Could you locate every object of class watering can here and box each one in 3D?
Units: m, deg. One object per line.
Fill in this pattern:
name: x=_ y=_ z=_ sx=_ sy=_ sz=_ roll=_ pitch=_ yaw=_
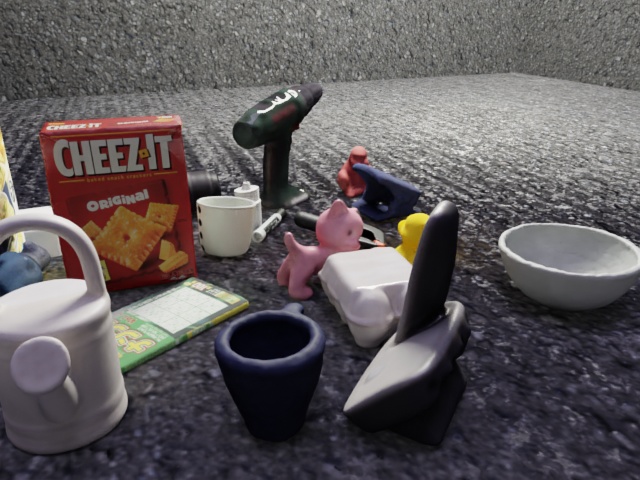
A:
watering can: x=-0.221 y=0.073 z=0.475 sx=0.101 sy=0.194 sz=0.172 roll=-20 pitch=29 yaw=-39

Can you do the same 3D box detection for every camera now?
camera: x=-0.239 y=-0.086 z=0.984 sx=0.137 sy=0.101 sz=0.142 roll=-9 pitch=24 yaw=-19

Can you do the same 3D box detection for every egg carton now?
egg carton: x=0.064 y=0.061 z=0.663 sx=0.107 sy=0.069 sz=0.150 roll=-7 pitch=23 yaw=-16

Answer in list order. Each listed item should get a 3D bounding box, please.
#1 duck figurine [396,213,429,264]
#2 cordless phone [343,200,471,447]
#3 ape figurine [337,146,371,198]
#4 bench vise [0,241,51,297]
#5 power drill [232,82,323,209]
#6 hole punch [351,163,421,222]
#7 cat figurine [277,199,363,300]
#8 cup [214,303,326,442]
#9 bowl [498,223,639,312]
duck figurine: x=0.135 y=0.009 z=0.769 sx=0.078 sy=0.086 sz=0.104 roll=-10 pitch=24 yaw=-22
cordless phone: x=0.082 y=0.066 z=0.499 sx=0.094 sy=0.185 sz=0.148 roll=8 pitch=24 yaw=21
ape figurine: x=0.072 y=-0.136 z=1.113 sx=0.077 sy=0.092 sz=0.076 roll=0 pitch=22 yaw=2
bench vise: x=-0.362 y=0.031 z=0.546 sx=0.121 sy=0.220 sz=0.207 roll=1 pitch=22 yaw=3
power drill: x=-0.066 y=-0.173 z=1.051 sx=0.075 sy=0.208 sz=0.230 roll=13 pitch=26 yaw=30
hole punch: x=0.115 y=-0.091 z=1.004 sx=0.101 sy=0.091 sz=0.108 roll=-11 pitch=25 yaw=-25
cat figurine: x=0.007 y=0.003 z=0.743 sx=0.128 sy=0.118 sz=0.067 roll=-14 pitch=26 yaw=-29
cup: x=-0.037 y=0.116 z=0.499 sx=0.091 sy=0.095 sz=0.118 roll=5 pitch=23 yaw=14
bowl: x=0.302 y=0.040 z=0.703 sx=0.167 sy=0.075 sz=0.167 roll=0 pitch=22 yaw=0
